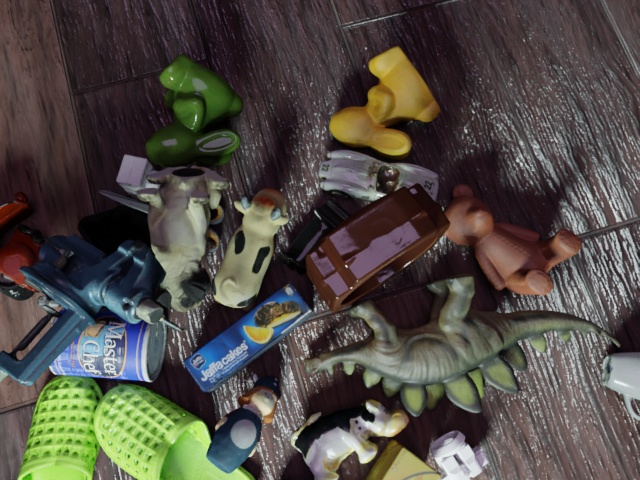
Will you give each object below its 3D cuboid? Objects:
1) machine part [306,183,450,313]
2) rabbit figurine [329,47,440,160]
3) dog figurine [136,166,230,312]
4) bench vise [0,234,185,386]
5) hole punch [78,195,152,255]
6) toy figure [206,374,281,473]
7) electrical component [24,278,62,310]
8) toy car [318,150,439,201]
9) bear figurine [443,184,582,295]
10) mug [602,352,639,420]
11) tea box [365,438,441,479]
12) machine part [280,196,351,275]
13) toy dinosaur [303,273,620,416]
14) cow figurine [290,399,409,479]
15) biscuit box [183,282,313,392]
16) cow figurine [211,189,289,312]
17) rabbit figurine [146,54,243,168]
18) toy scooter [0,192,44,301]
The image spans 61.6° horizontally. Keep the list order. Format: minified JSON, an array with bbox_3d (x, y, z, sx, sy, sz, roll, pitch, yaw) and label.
[{"bbox_3d":[0.079,0.014,0.794,0.201,0.201,0.087,-31,76,-8],"label":"machine part"},{"bbox_3d":[0.104,-0.210,0.913,0.173,0.122,0.162,-30,88,6],"label":"rabbit figurine"},{"bbox_3d":[-0.204,-0.005,0.828,0.121,0.172,0.190,9,117,10],"label":"dog figurine"},{"bbox_3d":[-0.322,0.097,0.701,0.224,0.128,0.240,30,65,15],"label":"bench vise"},{"bbox_3d":[-0.314,0.014,0.852,0.116,0.092,0.142,-25,73,-41],"label":"hole punch"},{"bbox_3d":[-0.102,0.261,0.782,0.154,0.058,0.064,-53,126,-36],"label":"toy figure"},{"bbox_3d":[-0.391,0.055,0.805,0.078,0.045,0.102,40,61,-13],"label":"electrical component"},{"bbox_3d":[0.097,-0.098,0.897,0.202,0.056,0.073,13,76,1],"label":"toy car"},{"bbox_3d":[0.280,-0.007,0.846,0.196,0.132,0.120,44,75,3],"label":"bear figurine"},{"bbox_3d":[0.493,0.220,0.822,0.107,0.080,0.109,11,81,13],"label":"mug"},{"bbox_3d":[0.089,0.376,0.758,0.068,0.098,0.169,36,76,7],"label":"tea box"},{"bbox_3d":[-0.002,-0.003,0.881,0.139,0.039,0.084,-43,86,-12],"label":"machine part"},{"bbox_3d":[0.205,0.154,0.818,0.472,0.105,0.198,-15,84,4],"label":"toy dinosaur"},{"bbox_3d":[0.045,0.282,0.798,0.167,0.068,0.098,-31,73,-9],"label":"cow figurine"},{"bbox_3d":[-0.108,0.150,0.826,0.203,0.062,0.059,-37,78,-10],"label":"biscuit box"},{"bbox_3d":[-0.108,0.010,0.829,0.085,0.127,0.195,22,79,0],"label":"cow figurine"},{"bbox_3d":[-0.211,-0.183,0.886,0.159,0.121,0.170,29,71,-12],"label":"rabbit figurine"},{"bbox_3d":[-0.486,0.000,0.850,0.184,0.075,0.135,35,77,12],"label":"toy scooter"}]
